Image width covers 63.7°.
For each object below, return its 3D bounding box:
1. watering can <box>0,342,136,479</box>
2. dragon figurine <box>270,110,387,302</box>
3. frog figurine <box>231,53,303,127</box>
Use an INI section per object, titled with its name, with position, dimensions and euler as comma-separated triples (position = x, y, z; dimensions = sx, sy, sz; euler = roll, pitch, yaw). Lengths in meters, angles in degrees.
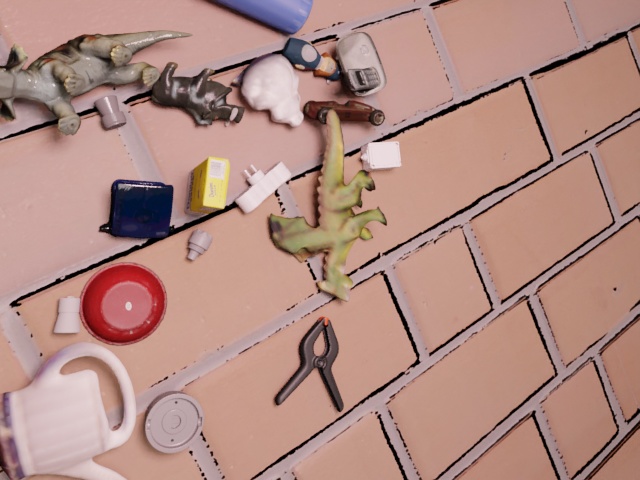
[watering can]
position = -0.435, 0.355, 0.905
dimensions = 0.225, 0.104, 0.345
euler = -11, 100, -25
[dragon figurine]
position = 0.003, -0.058, 1.147
dimensions = 0.244, 0.122, 0.407
euler = -26, 101, -16
[frog figurine]
position = -0.094, -0.316, 1.117
dimensions = 0.159, 0.121, 0.140
euler = 52, 48, -1
